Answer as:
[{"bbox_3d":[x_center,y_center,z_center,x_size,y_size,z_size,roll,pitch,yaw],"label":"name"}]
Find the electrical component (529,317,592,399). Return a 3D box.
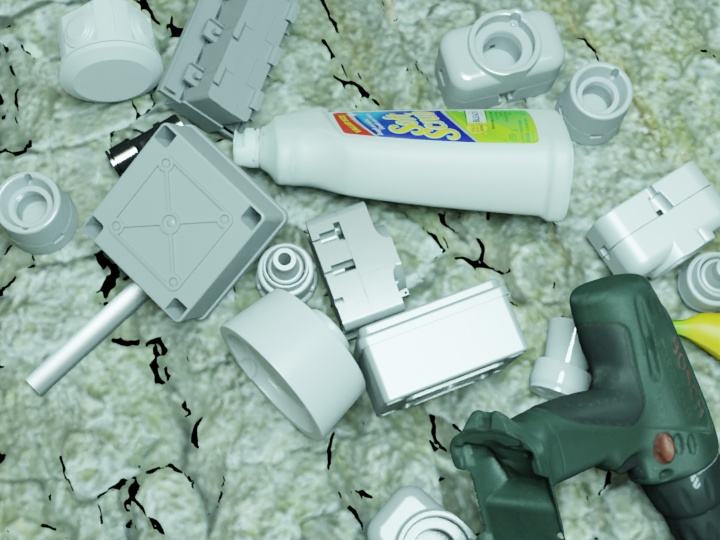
[{"bbox_3d":[0.155,0.069,0.805,0.045,0.045,0.055,21,76,4],"label":"electrical component"}]

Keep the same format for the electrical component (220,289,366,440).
[{"bbox_3d":[-0.042,0.062,0.772,0.060,0.108,0.108,-41,79,-17],"label":"electrical component"}]

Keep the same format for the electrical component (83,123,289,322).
[{"bbox_3d":[-0.130,-0.035,0.801,0.109,0.056,0.108,43,103,10],"label":"electrical component"}]

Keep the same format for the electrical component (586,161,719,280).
[{"bbox_3d":[0.232,-0.032,0.830,0.095,0.053,0.059,-31,78,-9],"label":"electrical component"}]

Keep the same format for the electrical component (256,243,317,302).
[{"bbox_3d":[-0.056,0.000,0.809,0.048,0.062,0.048,1,75,-2],"label":"electrical component"}]

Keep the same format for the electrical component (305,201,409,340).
[{"bbox_3d":[0.000,0.000,0.817,0.056,0.050,0.089,-19,76,-6],"label":"electrical component"}]

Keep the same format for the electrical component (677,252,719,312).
[{"bbox_3d":[0.269,0.007,0.816,0.043,0.062,0.043,0,75,-1],"label":"electrical component"}]

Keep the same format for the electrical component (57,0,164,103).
[{"bbox_3d":[-0.197,-0.170,0.845,0.080,0.080,0.051,-11,70,-4],"label":"electrical component"}]

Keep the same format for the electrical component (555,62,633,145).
[{"bbox_3d":[0.188,-0.134,0.860,0.055,0.047,0.055,0,75,-1],"label":"electrical component"}]

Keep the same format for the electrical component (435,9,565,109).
[{"bbox_3d":[0.112,-0.169,0.862,0.095,0.059,0.053,-15,76,-5],"label":"electrical component"}]

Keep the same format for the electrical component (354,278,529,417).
[{"bbox_3d":[0.054,0.059,0.773,0.109,0.108,0.056,-20,79,-7],"label":"electrical component"}]

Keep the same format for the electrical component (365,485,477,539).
[{"bbox_3d":[0.052,0.199,0.759,0.095,0.059,0.053,40,77,9],"label":"electrical component"}]

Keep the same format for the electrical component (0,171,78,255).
[{"bbox_3d":[-0.249,-0.045,0.825,0.055,0.047,0.055,0,75,-1],"label":"electrical component"}]

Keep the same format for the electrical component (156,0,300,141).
[{"bbox_3d":[-0.098,-0.175,0.848,0.079,0.063,0.121,32,70,-36],"label":"electrical component"}]
